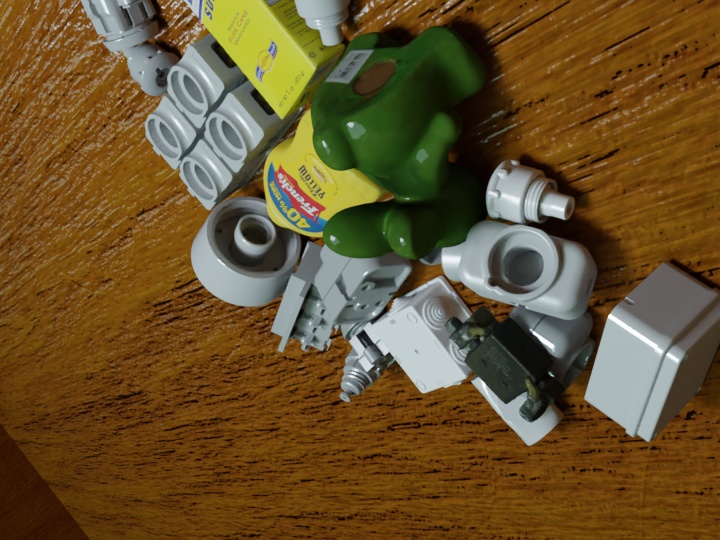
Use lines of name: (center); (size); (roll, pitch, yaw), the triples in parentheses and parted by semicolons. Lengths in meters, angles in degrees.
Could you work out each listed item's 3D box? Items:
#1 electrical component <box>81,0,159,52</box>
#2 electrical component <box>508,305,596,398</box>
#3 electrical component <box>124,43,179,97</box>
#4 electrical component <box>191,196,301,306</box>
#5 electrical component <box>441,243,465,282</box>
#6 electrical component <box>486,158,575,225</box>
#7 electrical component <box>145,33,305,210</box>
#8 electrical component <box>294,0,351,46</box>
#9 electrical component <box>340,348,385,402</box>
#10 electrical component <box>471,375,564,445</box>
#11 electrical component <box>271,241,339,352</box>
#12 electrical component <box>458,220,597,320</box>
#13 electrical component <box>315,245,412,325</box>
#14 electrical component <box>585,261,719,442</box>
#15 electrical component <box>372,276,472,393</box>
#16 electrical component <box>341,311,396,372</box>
electrical component: (-0.231, -0.249, 1.046); (0.078, 0.058, 0.057); (8, 127, 48)
electrical component: (0.154, 0.065, 0.887); (0.059, 0.054, 0.095); (36, 147, 23)
electrical component: (-0.214, -0.207, 1.081); (0.062, 0.048, 0.048); (39, 148, 30)
electrical component: (-0.112, -0.024, 1.089); (0.108, 0.108, 0.060); (45, 143, 9)
electrical component: (0.105, -0.009, 0.883); (0.065, 0.044, 0.044); (7, 129, 43)
electrical component: (0.128, -0.054, 0.802); (0.062, 0.048, 0.048); (20, 139, 31)
electrical component: (-0.139, -0.141, 1.038); (0.105, 0.060, 0.186); (50, 150, 0)
electrical component: (-0.028, -0.206, 0.840); (0.043, 0.043, 0.062); (22, 141, 39)
electrical component: (0.003, 0.101, 1.107); (0.040, 0.078, 0.040); (23, 147, 16)
electrical component: (0.140, 0.115, 0.949); (0.077, 0.043, 0.079); (48, -176, 3)
electrical component: (-0.044, 0.031, 1.097); (0.063, 0.078, 0.121); (25, 147, 0)
electrical component: (0.126, -0.001, 0.812); (0.095, 0.053, 0.059); (16, 175, 20)
electrical component: (0.000, 0.000, 0.994); (0.095, 0.054, 0.059); (-55, 51, 45)
electrical component: (0.216, 0.061, 0.778); (0.057, 0.078, 0.113); (36, 147, 27)
electrical component: (0.067, 0.063, 1.003); (0.099, 0.048, 0.100); (52, 150, -3)
electrical component: (0.013, 0.067, 1.071); (0.048, 0.066, 0.055); (-44, 70, 22)
